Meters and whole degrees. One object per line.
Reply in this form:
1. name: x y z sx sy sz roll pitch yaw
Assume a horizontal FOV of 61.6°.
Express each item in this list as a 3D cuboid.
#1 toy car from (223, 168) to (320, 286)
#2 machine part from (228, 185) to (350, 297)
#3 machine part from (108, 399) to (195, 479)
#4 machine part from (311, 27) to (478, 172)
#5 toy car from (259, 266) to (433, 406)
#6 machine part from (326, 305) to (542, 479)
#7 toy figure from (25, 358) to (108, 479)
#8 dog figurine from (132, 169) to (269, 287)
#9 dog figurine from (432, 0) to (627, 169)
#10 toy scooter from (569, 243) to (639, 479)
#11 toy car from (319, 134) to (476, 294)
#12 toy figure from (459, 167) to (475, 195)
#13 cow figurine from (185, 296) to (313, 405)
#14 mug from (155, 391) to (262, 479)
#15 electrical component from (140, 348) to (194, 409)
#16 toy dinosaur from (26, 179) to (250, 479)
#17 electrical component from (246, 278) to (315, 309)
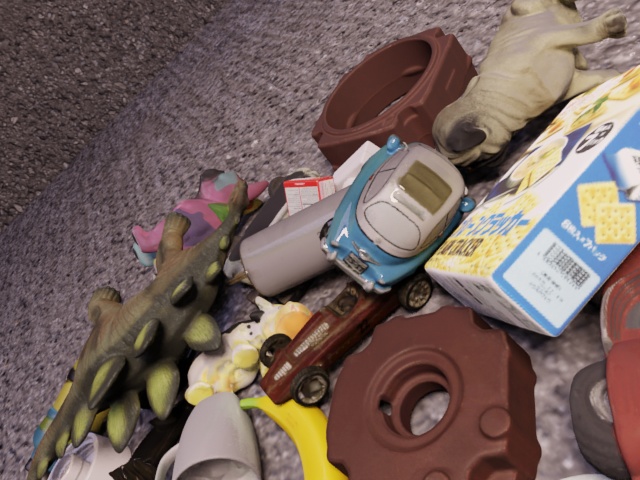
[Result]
1. toy car: -0.067 -0.024 0.770 0.074 0.056 0.202 5 55 51
2. machine part: -0.001 -0.002 0.604 0.243 0.079 0.079 -25 37 17
3. machine part: -0.172 0.220 0.603 0.084 0.039 0.139 -23 14 24
4. machine part: 0.098 -0.185 0.736 0.202 0.087 0.201 -6 50 47
5. toy car: 0.021 0.080 0.535 0.202 0.053 0.089 -38 34 -13
6. machine part: 0.083 0.133 0.426 0.179 0.056 0.179 -30 34 23
7. toy figure: -0.336 0.240 0.747 0.082 0.089 0.180 12 60 46
8. dog figurine: -0.161 -0.007 0.813 0.219 0.191 0.108 -31 -13 -22
9. dog figurine: 0.187 -0.171 0.557 0.191 0.121 0.172 -26 35 10
10. toy scooter: 0.229 0.062 0.325 0.135 0.075 0.184 -17 38 40
11. toy car: 0.076 -0.034 0.492 0.161 0.109 0.103 -48 -3 -27
12. toy figure: 0.159 -0.108 0.611 0.154 0.058 0.064 -60 -3 -18
13. cow figurine: -0.078 0.121 0.615 0.167 0.068 0.098 -41 26 6
14. mug: -0.110 0.211 0.536 0.109 0.080 0.107 -29 24 8
15. electrical component: -0.204 0.168 0.718 0.075 0.047 0.119 -4 52 45
16. toy dinosaur: -0.218 0.126 0.619 0.471 0.105 0.199 -53 28 8
17. electrical component: -0.046 0.048 0.681 0.078 0.045 0.102 25 74 27
